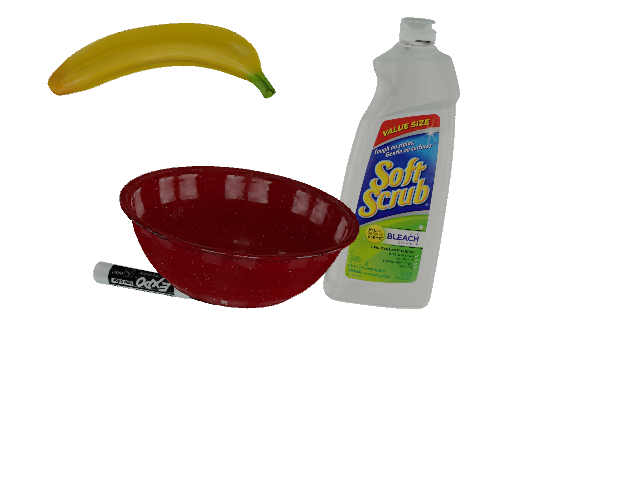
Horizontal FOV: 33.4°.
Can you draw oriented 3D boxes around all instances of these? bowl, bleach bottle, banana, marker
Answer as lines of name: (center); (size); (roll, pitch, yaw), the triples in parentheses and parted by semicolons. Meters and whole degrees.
bowl: (-0.057, 0.002, 0.723); (0.162, 0.055, 0.162); (8, 21, -4)
bleach bottle: (0.064, -0.068, 0.937); (0.102, 0.251, 0.068); (6, 19, 4)
banana: (-0.139, -0.161, 0.943); (0.197, 0.069, 0.037); (-1, -33, -4)
marker: (-0.137, 0.036, 0.906); (0.121, 0.020, 0.020); (9, 3, 21)
